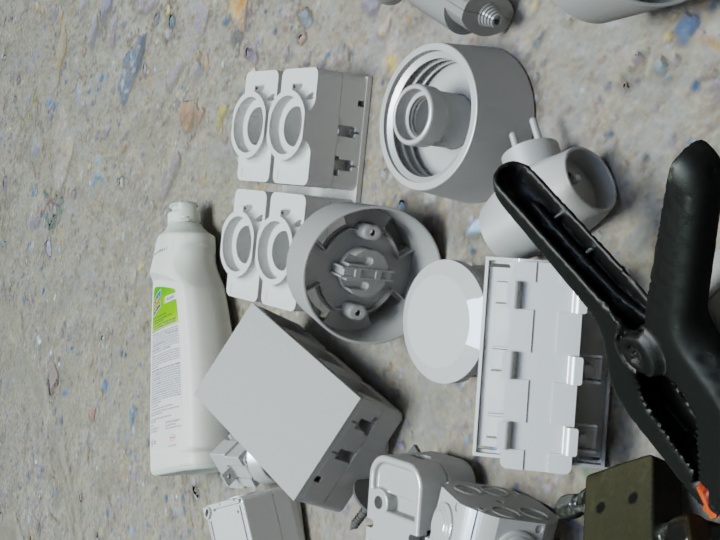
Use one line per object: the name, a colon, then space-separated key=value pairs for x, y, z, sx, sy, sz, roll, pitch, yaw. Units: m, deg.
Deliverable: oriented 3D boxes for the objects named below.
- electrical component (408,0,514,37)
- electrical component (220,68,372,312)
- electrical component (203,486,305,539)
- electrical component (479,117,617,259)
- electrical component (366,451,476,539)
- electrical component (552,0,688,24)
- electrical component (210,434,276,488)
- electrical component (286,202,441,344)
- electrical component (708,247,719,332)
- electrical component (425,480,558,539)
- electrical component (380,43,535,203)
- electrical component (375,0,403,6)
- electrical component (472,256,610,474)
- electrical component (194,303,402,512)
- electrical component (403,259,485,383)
electrical component: x=0.069 y=-0.183 z=0.728 sx=0.081 sy=0.043 sz=0.043 roll=46 pitch=123 yaw=43
electrical component: x=-0.055 y=-0.065 z=0.867 sx=0.105 sy=0.060 sz=0.186 roll=10 pitch=96 yaw=52
electrical component: x=-0.079 y=0.230 z=0.884 sx=0.062 sy=0.061 sz=0.096 roll=-26 pitch=75 yaw=49
electrical component: x=0.111 y=-0.055 z=0.666 sx=0.077 sy=0.043 sz=0.079 roll=-34 pitch=61 yaw=46
electrical component: x=0.043 y=0.173 z=0.725 sx=0.054 sy=0.059 sz=0.095 roll=5 pitch=92 yaw=52
electrical component: x=0.143 y=-0.187 z=0.594 sx=0.064 sy=0.099 sz=0.099 roll=-11 pitch=79 yaw=58
electrical component: x=-0.086 y=0.155 z=0.899 sx=0.055 sy=0.066 sz=0.048 roll=-8 pitch=116 yaw=44
electrical component: x=0.000 y=0.000 z=0.766 sx=0.064 sy=0.099 sz=0.099 roll=24 pitch=107 yaw=57
electrical component: x=0.222 y=-0.003 z=0.511 sx=0.138 sy=0.052 sz=0.073 roll=-55 pitch=48 yaw=35
electrical component: x=0.080 y=0.166 z=0.662 sx=0.080 sy=0.080 sz=0.051 roll=19 pitch=97 yaw=51
electrical component: x=0.057 y=-0.101 z=0.724 sx=0.108 sy=0.060 sz=0.108 roll=-5 pitch=84 yaw=52
electrical component: x=0.028 y=-0.227 z=0.777 sx=0.047 sy=0.055 sz=0.055 roll=-25 pitch=68 yaw=45
electrical component: x=0.109 y=0.055 z=0.635 sx=0.079 sy=0.063 sz=0.121 roll=4 pitch=91 yaw=12
electrical component: x=-0.048 y=0.105 z=0.828 sx=0.150 sy=0.062 sz=0.089 roll=36 pitch=95 yaw=44
electrical component: x=0.070 y=0.034 z=0.707 sx=0.080 sy=0.051 sz=0.080 roll=-5 pitch=84 yaw=52
